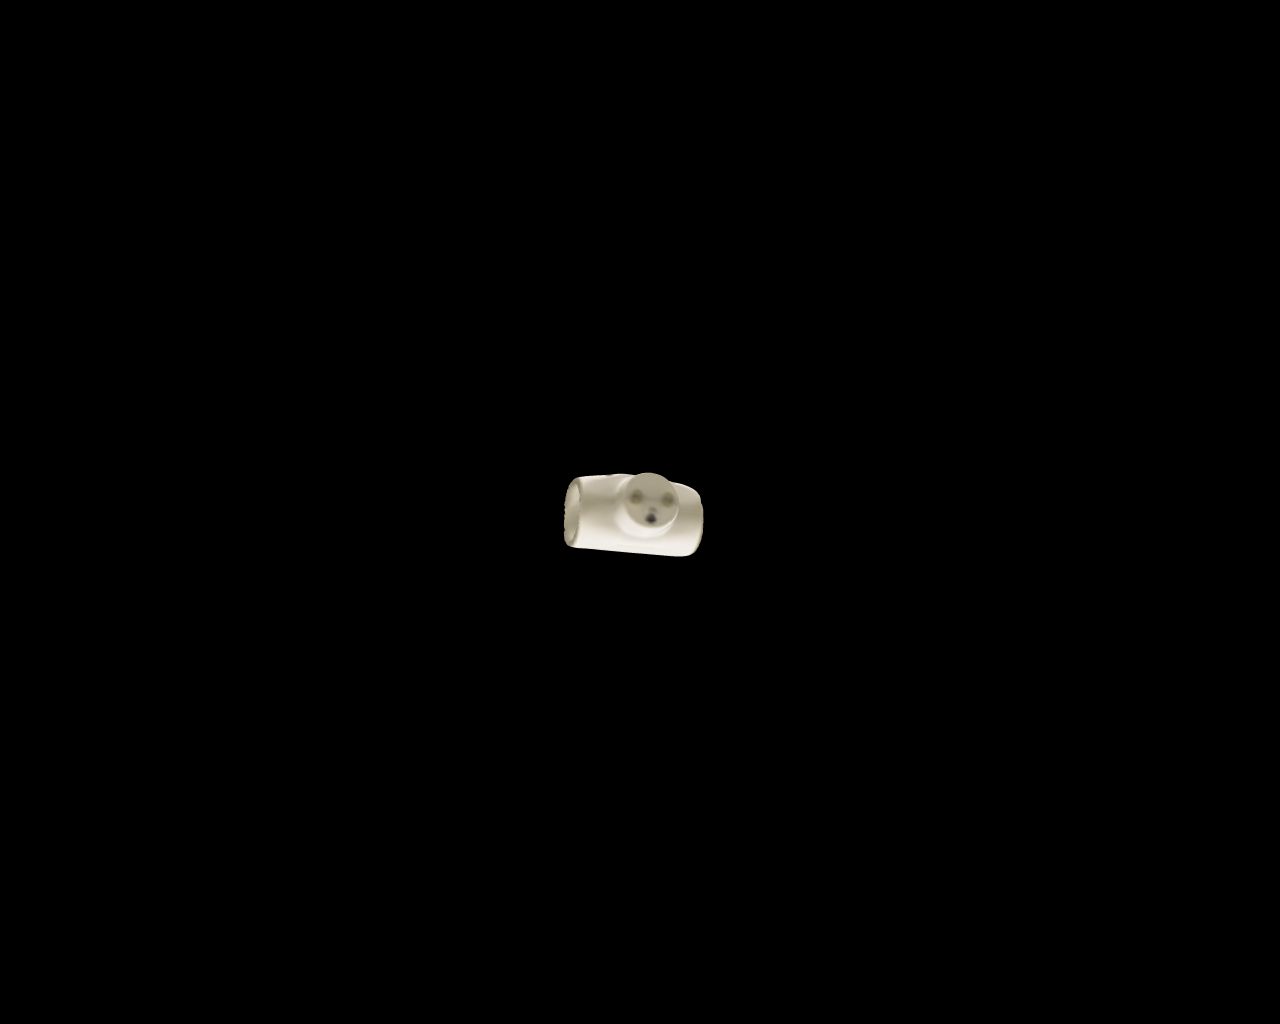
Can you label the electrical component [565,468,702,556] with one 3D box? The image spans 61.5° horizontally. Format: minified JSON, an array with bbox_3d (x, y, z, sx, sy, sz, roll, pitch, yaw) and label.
[{"bbox_3d":[0.001,-0.003,0.650,0.077,0.043,0.079,6,-19,-16],"label":"electrical component"}]
